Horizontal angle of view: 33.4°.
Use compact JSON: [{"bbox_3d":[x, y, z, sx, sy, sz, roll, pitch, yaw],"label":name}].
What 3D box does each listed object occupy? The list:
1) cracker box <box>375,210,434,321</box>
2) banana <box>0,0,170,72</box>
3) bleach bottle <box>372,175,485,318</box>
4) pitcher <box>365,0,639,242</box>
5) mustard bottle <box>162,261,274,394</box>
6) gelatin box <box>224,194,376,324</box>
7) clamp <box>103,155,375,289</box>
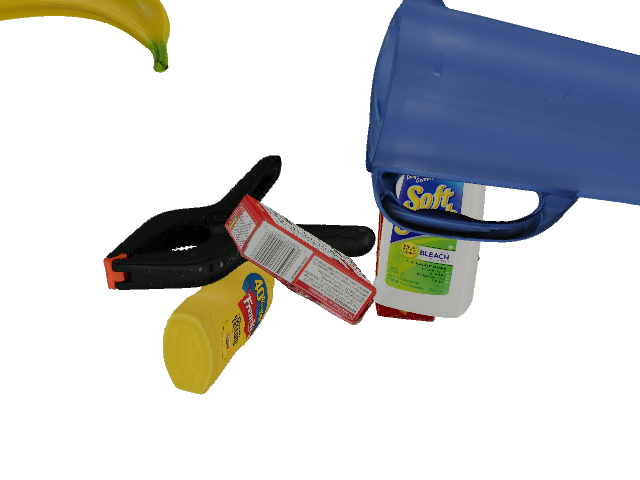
[{"bbox_3d":[0.104,-0.029,1.213,0.072,0.164,0.213,4,23,6],"label":"cracker box"},{"bbox_3d":[-0.193,-0.182,0.828,0.198,0.069,0.037,15,-38,19],"label":"banana"},{"bbox_3d":[0.104,-0.053,1.004,0.103,0.251,0.068,11,29,20],"label":"bleach bottle"},{"bbox_3d":[0.156,-0.086,0.805,0.242,0.149,0.145,10,44,-3],"label":"pitcher"},{"bbox_3d":[-0.097,0.074,1.129,0.058,0.096,0.191,10,29,19],"label":"mustard bottle"},{"bbox_3d":[-0.013,0.012,0.673,0.089,0.030,0.073,33,5,-18],"label":"gelatin box"},{"bbox_3d":[-0.082,-0.010,0.886,0.209,0.036,0.165,-16,35,-19],"label":"clamp"}]
